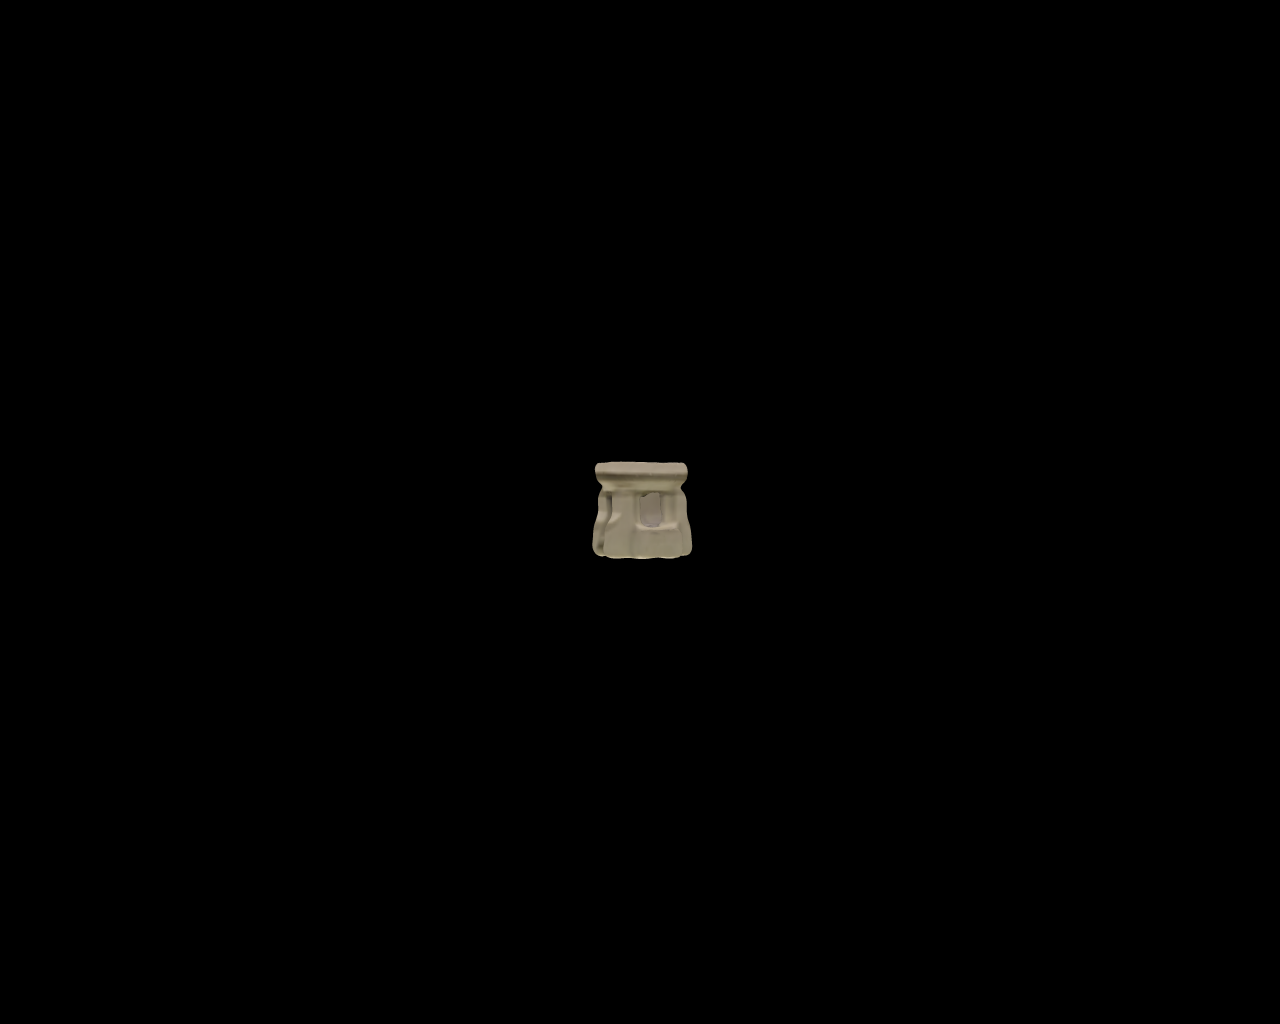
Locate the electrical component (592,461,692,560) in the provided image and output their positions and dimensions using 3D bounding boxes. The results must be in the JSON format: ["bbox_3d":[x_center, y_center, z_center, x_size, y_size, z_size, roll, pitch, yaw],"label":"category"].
[{"bbox_3d":[0.001,-0.003,0.650,0.058,0.057,0.078,-1,3,-19],"label":"electrical component"}]
